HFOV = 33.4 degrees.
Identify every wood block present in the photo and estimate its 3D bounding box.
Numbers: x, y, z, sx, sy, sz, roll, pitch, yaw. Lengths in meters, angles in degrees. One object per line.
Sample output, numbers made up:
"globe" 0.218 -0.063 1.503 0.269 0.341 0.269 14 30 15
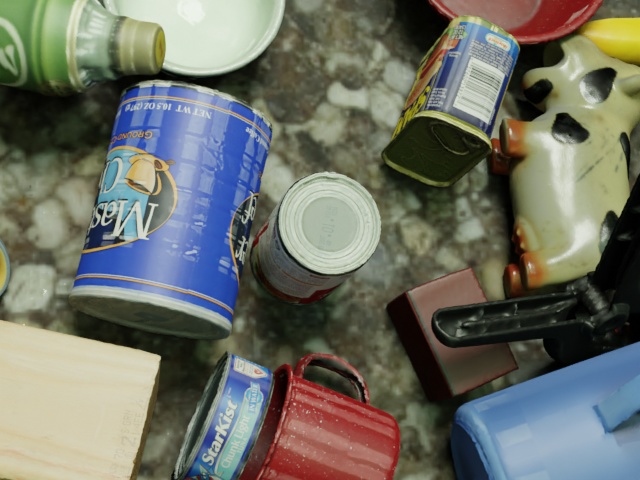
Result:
"wood block" -0.204 0.098 0.624 0.206 0.091 0.090 13 65 -4

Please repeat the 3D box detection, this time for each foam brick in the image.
"foam brick" 0.089 0.065 0.729 0.051 0.053 0.078 -22 84 -16

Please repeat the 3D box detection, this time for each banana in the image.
"banana" 0.284 -0.177 0.834 0.197 0.037 0.069 -33 87 -18

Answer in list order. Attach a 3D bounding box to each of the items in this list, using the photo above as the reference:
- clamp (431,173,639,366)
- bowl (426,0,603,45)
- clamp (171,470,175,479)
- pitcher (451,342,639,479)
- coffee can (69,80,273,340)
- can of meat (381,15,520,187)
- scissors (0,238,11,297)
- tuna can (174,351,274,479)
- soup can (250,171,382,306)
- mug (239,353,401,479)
"clamp" 0.184 0.034 0.689 0.165 0.209 0.036 -39 54 21
"bowl" 0.132 -0.206 0.794 0.162 0.055 0.162 3 72 -8
"clamp" -0.104 0.231 0.657 0.120 0.039 0.171 -29 83 -13
"pitcher" 0.215 0.122 0.690 0.242 0.145 0.149 -15 104 -9
"coffee can" -0.093 -0.016 0.681 0.102 0.103 0.140 13 75 -9
"can of meat" 0.092 -0.095 0.741 0.057 0.102 0.084 24 71 -7
"scissors" -0.235 -0.040 0.664 0.096 0.016 0.202 5 101 -24
"tuna can" -0.060 0.115 0.667 0.033 0.086 0.086 23 73 -8
"soup can" -0.005 0.001 0.697 0.068 0.102 0.068 3 76 -12
"mug" 0.000 0.127 0.682 0.081 0.093 0.117 23 50 -11
